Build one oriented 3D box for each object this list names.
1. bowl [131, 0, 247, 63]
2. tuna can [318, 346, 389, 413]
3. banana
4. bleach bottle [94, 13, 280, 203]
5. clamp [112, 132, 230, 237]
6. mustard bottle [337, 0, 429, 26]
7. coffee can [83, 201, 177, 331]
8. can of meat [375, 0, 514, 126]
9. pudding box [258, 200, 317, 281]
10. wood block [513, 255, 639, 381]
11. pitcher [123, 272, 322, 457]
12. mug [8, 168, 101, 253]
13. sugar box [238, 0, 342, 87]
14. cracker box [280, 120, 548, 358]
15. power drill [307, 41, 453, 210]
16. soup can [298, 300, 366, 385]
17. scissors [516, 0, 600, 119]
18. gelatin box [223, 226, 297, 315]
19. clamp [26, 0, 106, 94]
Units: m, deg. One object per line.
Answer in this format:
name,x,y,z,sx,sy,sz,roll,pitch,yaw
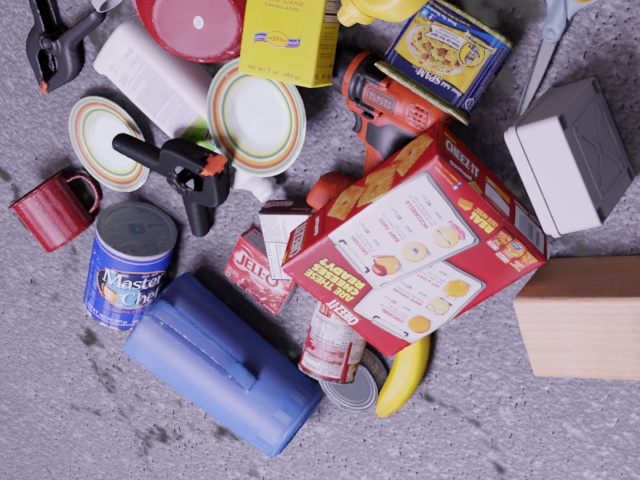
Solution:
bowl,-0.123,-0.239,1.100,0.162,0.055,0.162,4,134,4
tuna can,0.041,0.166,1.299,0.086,0.033,0.086,19,127,27
banana,0.093,0.122,1.220,0.070,0.037,0.198,0,120,11
bleach bottle,-0.143,-0.141,1.222,0.251,0.068,0.103,48,142,-3
clamp,-0.164,-0.080,1.236,0.164,0.036,0.210,45,158,-9
mustard bottle,0.080,-0.253,0.961,0.192,0.058,0.096,-35,53,43
coffee can,-0.248,0.034,1.384,0.103,0.102,0.140,34,133,15
can of meat,0.116,-0.169,0.987,0.102,0.057,0.084,35,98,13
pudding box,-0.008,0.001,1.212,0.114,0.039,0.090,2,120,22
wood block,0.301,0.072,1.003,0.207,0.090,0.090,-3,115,39
pitcher,-0.120,0.160,1.346,0.243,0.149,0.145,37,121,7
mug,-0.346,-0.043,1.429,0.117,0.093,0.081,-33,103,8
sugar box,-0.023,-0.244,1.041,0.093,0.048,0.176,16,109,29
cracker box,0.093,0.005,1.071,0.164,0.072,0.214,41,124,-21
power drill,0.039,-0.107,1.109,0.185,0.057,0.188,31,133,22
soup can,0.021,0.107,1.228,0.069,0.068,0.102,21,103,25
scissors,0.198,-0.205,0.955,0.096,0.016,0.202,44,134,8
gelatin box,-0.069,0.038,1.302,0.089,0.030,0.073,38,134,10
clamp,-0.329,-0.256,1.303,0.120,0.039,0.172,43,135,7
